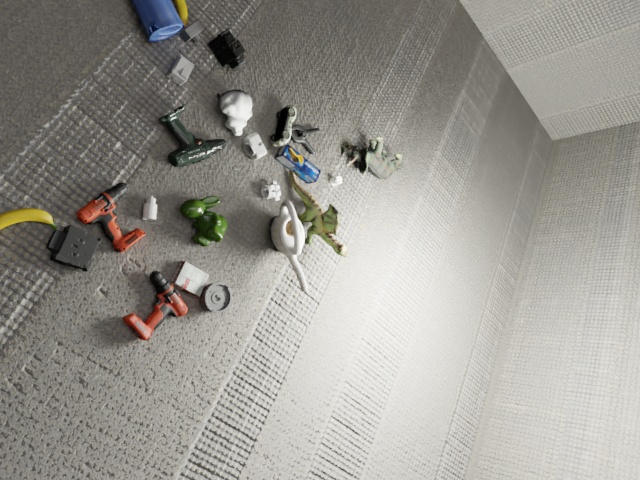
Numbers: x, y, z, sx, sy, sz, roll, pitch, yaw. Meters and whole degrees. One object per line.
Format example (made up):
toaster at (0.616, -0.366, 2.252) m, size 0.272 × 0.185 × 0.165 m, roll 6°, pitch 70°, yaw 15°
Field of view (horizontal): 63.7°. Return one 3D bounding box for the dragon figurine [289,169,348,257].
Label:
dragon figurine at (0.006, -0.105, 2.089) m, size 0.124 × 0.242 × 0.406 m, roll -33°, pitch 107°, yaw -33°

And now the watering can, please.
watering can at (-0.116, 0.021, 1.981) m, size 0.104 × 0.224 × 0.347 m, roll -9°, pitch 93°, yaw -20°

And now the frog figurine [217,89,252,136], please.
frog figurine at (-0.317, -0.483, 1.951) m, size 0.136 × 0.122 × 0.161 m, roll 17°, pitch 60°, yaw -57°
